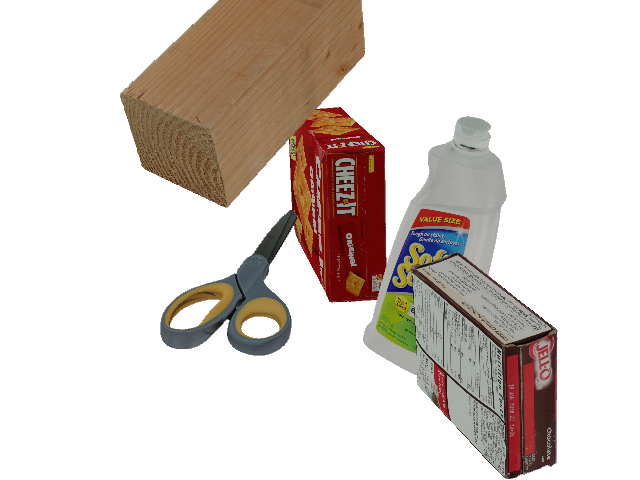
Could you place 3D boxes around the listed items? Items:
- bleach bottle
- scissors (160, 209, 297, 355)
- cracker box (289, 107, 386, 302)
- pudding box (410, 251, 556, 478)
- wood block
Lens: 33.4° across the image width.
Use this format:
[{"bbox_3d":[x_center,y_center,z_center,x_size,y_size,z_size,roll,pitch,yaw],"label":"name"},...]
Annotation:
[{"bbox_3d":[0.108,0.004,0.975,0.103,0.251,0.067,28,36,29],"label":"bleach bottle"},{"bbox_3d":[-0.035,0.029,0.772,0.096,0.016,0.201,18,33,26],"label":"scissors"},{"bbox_3d":[0.016,-0.046,1.172,0.072,0.164,0.214,-6,19,-9],"label":"cracker box"},{"bbox_3d":[0.094,0.070,0.625,0.039,0.090,0.114,-15,27,-20],"label":"pudding box"},{"bbox_3d":[-0.057,-0.138,0.875,0.091,0.205,0.090,25,-32,24],"label":"wood block"}]
